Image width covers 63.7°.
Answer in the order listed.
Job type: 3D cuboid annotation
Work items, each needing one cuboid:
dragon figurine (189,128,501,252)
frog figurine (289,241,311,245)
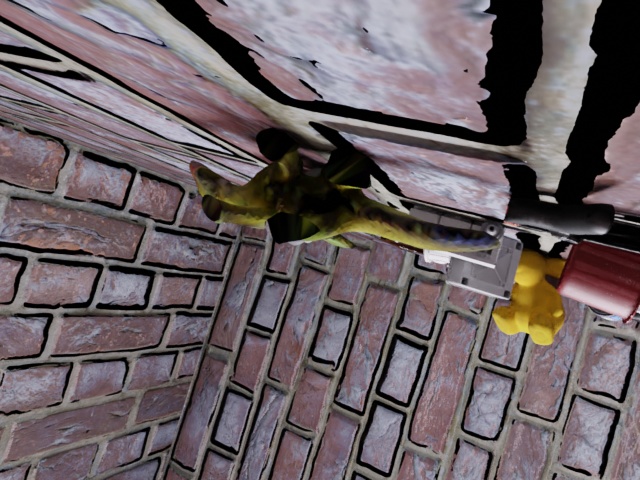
[{"bbox_3d":[0.002,-0.033,0.665,0.411,0.123,0.241,19,174,9],"label":"dragon figurine"},{"bbox_3d":[-0.042,-0.063,0.912,0.135,0.123,0.161,54,173,-23],"label":"frog figurine"}]
